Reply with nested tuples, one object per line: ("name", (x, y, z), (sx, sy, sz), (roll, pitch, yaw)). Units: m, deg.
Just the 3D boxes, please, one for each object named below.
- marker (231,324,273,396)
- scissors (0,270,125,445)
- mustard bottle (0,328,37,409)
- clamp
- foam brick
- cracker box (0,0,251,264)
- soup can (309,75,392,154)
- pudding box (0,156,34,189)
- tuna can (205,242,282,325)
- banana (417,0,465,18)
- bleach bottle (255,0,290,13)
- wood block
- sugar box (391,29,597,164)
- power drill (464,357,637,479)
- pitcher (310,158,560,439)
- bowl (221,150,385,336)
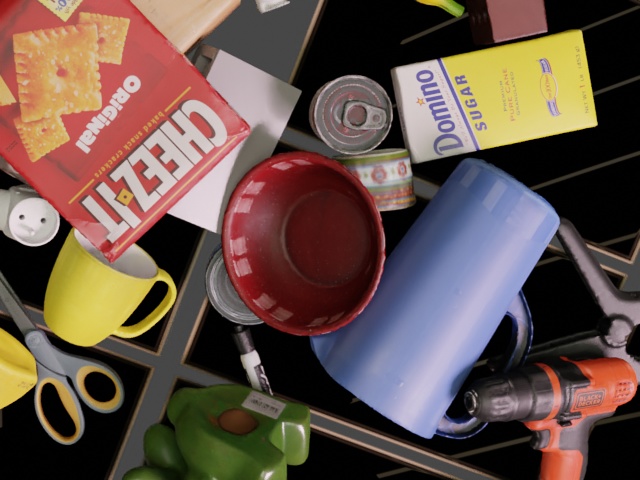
("marker", (-0.059, 0.138, 1.033), (0.020, 0.020, 0.121), (-19, 98, -1))
("scissors", (-0.251, 0.097, 1.020), (0.096, 0.016, 0.202), (-15, 98, -3))
("mustard bottle", (-0.362, 0.154, 0.989), (0.192, 0.058, 0.096), (-38, 132, 11))
("clamp", (0.275, 0.092, 1.036), (0.210, 0.036, 0.165), (27, 100, -6))
("foam brick", (0.169, -0.208, 0.972), (0.051, 0.078, 0.053), (-12, 98, -3))
("cracker box", (-0.186, -0.113, 0.877), (0.164, 0.072, 0.213), (-43, 99, 3))
("soup can", (0.025, -0.114, 0.964), (0.068, 0.102, 0.068), (0, 97, -3))
("pudding box", (-0.282, -0.087, 0.958), (0.113, 0.090, 0.039), (33, 93, -6))
("tuna can", (-0.067, 0.037, 1.013), (0.086, 0.034, 0.086), (0, 97, -3))
("banana", (0.095, -0.304, 0.979), (0.069, 0.037, 0.198), (-5, 99, -21))
("bleach bottle", (-0.092, -0.324, 0.953), (0.102, 0.068, 0.251), (-20, 101, 6))
("wood block", (-0.175, -0.175, 0.952), (0.206, 0.091, 0.090), (-43, 98, 2))
("sugar box", (0.161, -0.134, 0.997), (0.176, 0.048, 0.093), (-13, 97, -2))
("power drill", (0.201, 0.199, 0.994), (0.184, 0.057, 0.188), (-3, 115, -26))
("pitcher", (0.120, 0.056, 0.982), (0.145, 0.149, 0.243), (35, 91, 36))
("bowl", (-0.006, 0.001, 0.946), (0.162, 0.055, 0.162), (3, 96, 27))
